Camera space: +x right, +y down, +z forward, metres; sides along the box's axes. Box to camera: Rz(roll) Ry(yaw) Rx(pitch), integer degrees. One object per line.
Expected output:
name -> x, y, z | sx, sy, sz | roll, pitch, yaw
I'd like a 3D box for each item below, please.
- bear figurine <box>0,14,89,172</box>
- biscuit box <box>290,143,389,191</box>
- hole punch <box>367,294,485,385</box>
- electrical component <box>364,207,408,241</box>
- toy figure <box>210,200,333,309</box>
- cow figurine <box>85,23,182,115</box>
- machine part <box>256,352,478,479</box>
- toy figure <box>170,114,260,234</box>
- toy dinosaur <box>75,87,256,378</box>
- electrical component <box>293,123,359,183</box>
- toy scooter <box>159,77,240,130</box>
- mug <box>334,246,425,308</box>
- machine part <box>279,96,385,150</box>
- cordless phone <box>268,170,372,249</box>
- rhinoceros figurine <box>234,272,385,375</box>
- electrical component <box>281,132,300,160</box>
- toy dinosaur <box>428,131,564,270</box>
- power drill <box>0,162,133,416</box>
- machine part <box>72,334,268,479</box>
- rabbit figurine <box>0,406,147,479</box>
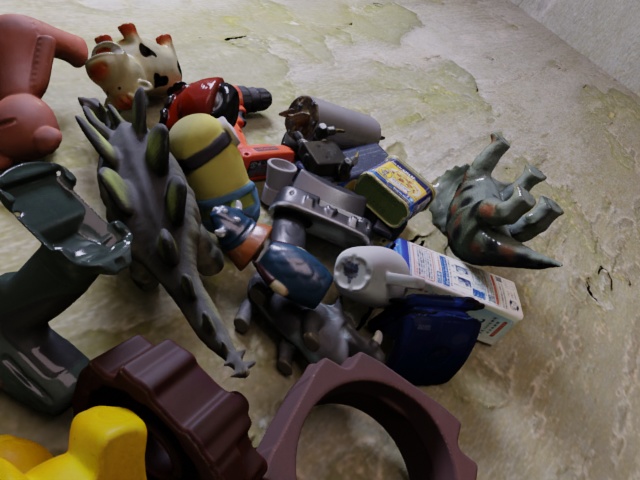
bear figurine -> -0.364, -0.180, 0.685 | 0.132, 0.120, 0.196 | 15, 56, -75
biscuit box -> 0.040, -0.105, 0.882 | 0.202, 0.059, 0.063 | -21, 62, -41
hole punch -> 0.135, 0.126, 0.682 | 0.142, 0.115, 0.092 | 9, 54, -23
electrical component -> 0.102, -0.035, 0.861 | 0.075, 0.047, 0.119 | 24, 42, -8
toy figure -> -0.059, 0.018, 0.595 | 0.154, 0.057, 0.064 | 35, 18, -3
cow figurine -> -0.270, -0.243, 0.786 | 0.127, 0.085, 0.195 | 68, 17, -6
machine part -> 0.039, 0.231, 0.521 | 0.201, 0.087, 0.201 | 36, 49, -4
toy figure -> -0.127, -0.069, 0.674 | 0.082, 0.180, 0.089 | -5, 20, 26
toy dinosaur -> -0.175, -0.029, 0.565 | 0.105, 0.198, 0.472 | -29, 60, -18
electrical component -> 0.012, -0.134, 0.814 | 0.078, 0.045, 0.102 | -2, 51, -33
toy scooter -> -0.195, -0.150, 0.751 | 0.135, 0.075, 0.184 | 13, 79, 6
mug -> 0.069, 0.048, 0.666 | 0.110, 0.080, 0.107 | 14, 0, 28
machine part -> 0.025, -0.191, 0.918 | 0.243, 0.079, 0.079 | 2, 48, -46
cordless phone -> -0.001, -0.001, 0.712 | 0.146, 0.088, 0.184 | 24, 31, -11
rhinoceros figurine -> -0.011, 0.105, 0.646 | 0.190, 0.073, 0.112 | 35, 30, 6
electrical component -> -0.035, -0.156, 0.914 | 0.063, 0.021, 0.094 | 20, 40, -14
toy dinosaur -> 0.252, -0.031, 0.823 | 0.131, 0.192, 0.405 | 34, 32, -6
power drill -> -0.270, 0.032, 0.457 | 0.232, 0.207, 0.086 | 43, 19, -2
machine part -> -0.128, 0.163, 0.444 | 0.179, 0.179, 0.056 | 41, 38, 10
rabbit figurine -> -0.198, 0.197, 0.395 | 0.122, 0.173, 0.162 | -38, 120, -46
